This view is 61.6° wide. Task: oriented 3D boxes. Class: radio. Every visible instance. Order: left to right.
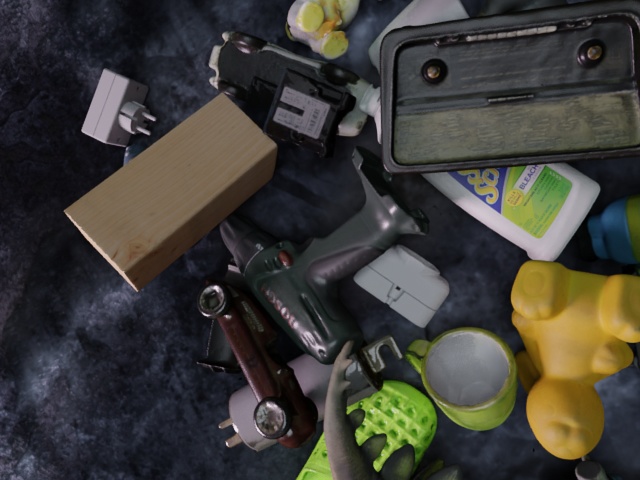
[{"bbox_3d":[0.169,-0.132,0.483,0.230,0.073,0.131,-3,98,10],"label":"radio"}]

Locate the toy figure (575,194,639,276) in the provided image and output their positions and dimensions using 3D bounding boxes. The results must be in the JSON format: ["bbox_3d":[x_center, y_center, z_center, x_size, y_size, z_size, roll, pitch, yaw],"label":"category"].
[{"bbox_3d":[0.335,-0.013,0.500,0.180,0.089,0.082,-15,112,41],"label":"toy figure"}]

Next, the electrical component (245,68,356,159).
[{"bbox_3d":[-0.028,-0.141,0.569,0.119,0.048,0.074,28,105,8],"label":"electrical component"}]

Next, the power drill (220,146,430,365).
[{"bbox_3d":[-0.001,-0.002,0.578,0.207,0.086,0.232,-42,61,14],"label":"power drill"}]

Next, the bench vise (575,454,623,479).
[{"bbox_3d":[0.353,0.287,0.514,0.241,0.129,0.223,-22,96,31],"label":"bench vise"}]

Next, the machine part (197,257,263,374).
[{"bbox_3d":[-0.098,0.096,0.654,0.084,0.039,0.139,21,86,6],"label":"machine part"}]

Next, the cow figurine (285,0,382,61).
[{"bbox_3d":[0.029,-0.283,0.586,0.068,0.098,0.167,35,97,-31],"label":"cow figurine"}]

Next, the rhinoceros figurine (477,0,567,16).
[{"bbox_3d":[0.239,-0.190,0.538,0.112,0.073,0.190,-39,97,19],"label":"rhinoceros figurine"}]

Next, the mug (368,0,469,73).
[{"bbox_3d":[0.114,-0.202,0.576,0.107,0.081,0.109,-27,105,23],"label":"mug"}]

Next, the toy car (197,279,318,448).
[{"bbox_3d":[-0.062,0.120,0.566,0.053,0.089,0.202,-36,64,10],"label":"toy car"}]

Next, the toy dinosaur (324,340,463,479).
[{"bbox_3d":[0.086,0.320,0.550,0.198,0.105,0.470,-37,114,-20],"label":"toy dinosaur"}]

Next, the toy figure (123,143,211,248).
[{"bbox_3d":[-0.194,-0.060,0.662,0.064,0.058,0.154,-38,82,-16],"label":"toy figure"}]

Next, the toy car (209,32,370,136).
[{"bbox_3d":[-0.036,-0.179,0.619,0.202,0.056,0.073,23,105,12],"label":"toy car"}]

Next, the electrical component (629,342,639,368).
[{"bbox_3d":[0.344,0.107,0.542,0.094,0.021,0.063,-13,86,54],"label":"electrical component"}]

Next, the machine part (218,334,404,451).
[{"bbox_3d":[-0.017,0.174,0.624,0.243,0.079,0.079,-32,86,14],"label":"machine part"}]

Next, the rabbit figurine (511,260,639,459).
[{"bbox_3d":[0.235,0.119,0.523,0.122,0.162,0.173,8,73,11],"label":"rabbit figurine"}]
